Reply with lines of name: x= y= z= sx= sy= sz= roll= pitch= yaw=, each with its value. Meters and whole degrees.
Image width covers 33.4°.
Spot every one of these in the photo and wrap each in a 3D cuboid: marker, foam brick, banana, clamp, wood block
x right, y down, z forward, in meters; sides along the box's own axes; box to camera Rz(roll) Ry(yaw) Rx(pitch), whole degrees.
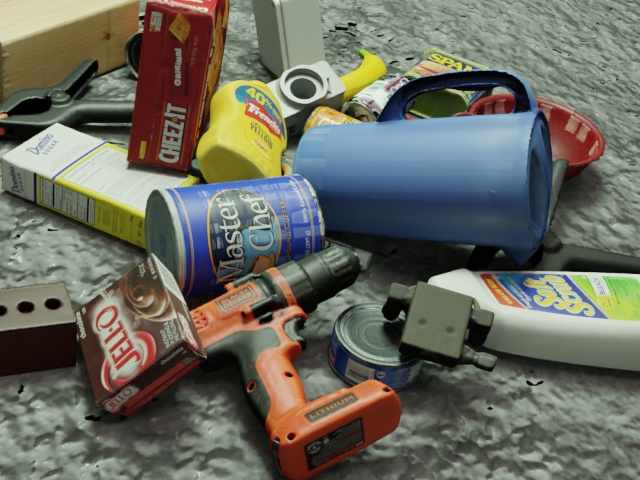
marker: x=-0.007 y=0.001 z=1.067 sx=0.121 sy=0.020 sz=0.020 roll=21 pitch=37 yaw=13
foam brick: x=-0.243 y=0.074 z=0.881 sx=0.078 sy=0.051 sz=0.053 roll=-7 pitch=40 yaw=-23
banana: x=0.030 y=-0.192 z=1.328 sx=0.070 sy=0.037 sz=0.197 roll=12 pitch=30 yaw=33
clamp: x=0.226 y=-0.002 z=1.096 sx=0.209 sy=0.036 sz=0.165 roll=-16 pitch=59 yaw=-24
clamp: x=-0.278 y=-0.143 z=1.177 sx=0.120 sy=0.039 sz=0.171 roll=29 pitch=46 yaw=30
wood block: x=-0.317 y=-0.236 z=1.248 sx=0.090 sy=0.091 sz=0.205 roll=31 pitch=40 yaw=25

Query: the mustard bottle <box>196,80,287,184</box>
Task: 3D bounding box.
mustard bottle: x=-0.076 y=-0.114 z=1.121 sx=0.096 sy=0.058 sz=0.191 roll=43 pitch=28 yaw=-25

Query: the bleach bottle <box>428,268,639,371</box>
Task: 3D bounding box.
bleach bottle: x=0.199 y=0.072 z=0.990 sx=0.250 sy=0.068 sz=0.102 roll=3 pitch=36 yaw=-6

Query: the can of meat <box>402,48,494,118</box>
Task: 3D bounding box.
can of meat: x=0.155 y=-0.188 z=1.334 sx=0.102 sy=0.057 sz=0.083 roll=25 pitch=40 yaw=18

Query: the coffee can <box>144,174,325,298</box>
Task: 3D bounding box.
coffee can: x=-0.080 y=-0.004 z=0.984 sx=0.140 sy=0.103 sz=0.103 roll=-8 pitch=40 yaw=-24

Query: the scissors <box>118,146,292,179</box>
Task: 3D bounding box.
scissors: x=-0.114 y=-0.083 z=1.155 sx=0.202 sy=0.016 sz=0.096 roll=24 pitch=37 yaw=17

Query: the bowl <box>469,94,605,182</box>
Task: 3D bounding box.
bowl: x=0.247 y=-0.109 z=1.250 sx=0.162 sy=0.055 sz=0.162 roll=7 pitch=36 yaw=-5

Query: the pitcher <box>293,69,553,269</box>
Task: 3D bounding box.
pitcher: x=0.101 y=-0.070 z=1.041 sx=0.243 sy=0.145 sz=0.149 roll=2 pitch=55 yaw=22

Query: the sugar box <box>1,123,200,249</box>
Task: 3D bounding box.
sugar box: x=-0.220 y=-0.056 z=1.068 sx=0.176 sy=0.048 sz=0.093 roll=20 pitch=36 yaw=18

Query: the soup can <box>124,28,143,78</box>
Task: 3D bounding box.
soup can: x=-0.186 y=-0.241 z=1.307 sx=0.068 sy=0.068 sz=0.102 roll=18 pitch=36 yaw=10

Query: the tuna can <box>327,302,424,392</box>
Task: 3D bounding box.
tuna can: x=0.051 y=0.094 z=0.944 sx=0.086 sy=0.034 sz=0.086 roll=7 pitch=36 yaw=-5

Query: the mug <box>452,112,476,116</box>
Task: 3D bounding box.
mug: x=0.163 y=-0.082 z=1.153 sx=0.081 sy=0.093 sz=0.117 roll=4 pitch=72 yaw=-17

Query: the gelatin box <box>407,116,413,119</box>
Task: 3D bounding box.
gelatin box: x=0.119 y=-0.107 z=1.235 sx=0.089 sy=0.030 sz=0.073 roll=23 pitch=38 yaw=16

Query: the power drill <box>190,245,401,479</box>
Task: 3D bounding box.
power drill: x=-0.013 y=0.094 z=0.880 sx=0.184 sy=0.057 sz=0.188 roll=-27 pitch=46 yaw=-15

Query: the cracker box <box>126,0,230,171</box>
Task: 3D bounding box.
cracker box: x=-0.144 y=-0.184 z=1.122 sx=0.072 sy=0.164 sz=0.213 roll=10 pitch=22 yaw=-4

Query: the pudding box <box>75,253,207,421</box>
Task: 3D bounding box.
pudding box: x=-0.149 y=0.078 z=0.872 sx=0.090 sy=0.039 sz=0.113 roll=-36 pitch=41 yaw=6
